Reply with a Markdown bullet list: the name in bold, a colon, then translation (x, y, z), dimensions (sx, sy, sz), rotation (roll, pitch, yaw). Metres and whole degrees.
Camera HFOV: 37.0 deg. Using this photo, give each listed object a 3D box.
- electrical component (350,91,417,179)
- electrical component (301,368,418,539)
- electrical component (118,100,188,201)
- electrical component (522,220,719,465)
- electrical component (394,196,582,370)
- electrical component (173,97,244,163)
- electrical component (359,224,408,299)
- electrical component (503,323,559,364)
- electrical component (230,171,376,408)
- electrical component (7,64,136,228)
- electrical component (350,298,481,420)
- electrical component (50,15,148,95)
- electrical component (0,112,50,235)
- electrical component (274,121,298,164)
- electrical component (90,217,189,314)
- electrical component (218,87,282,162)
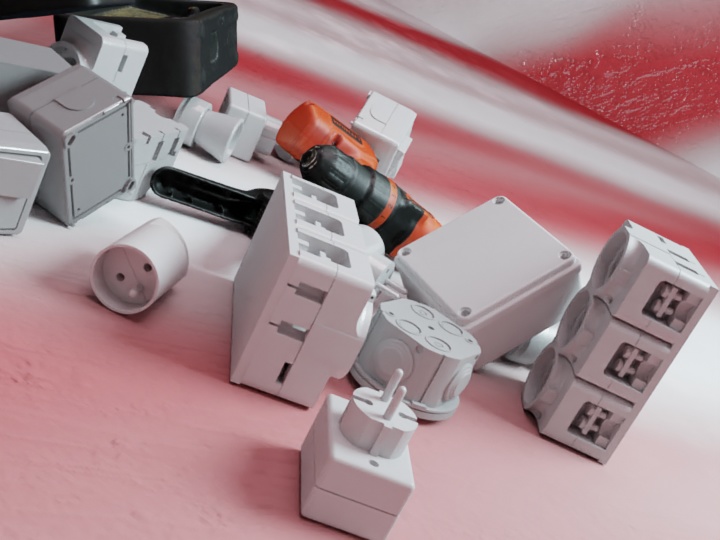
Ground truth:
- **electrical component**: translation (0.015, -0.123, 1.105), dimensions (0.061, 0.096, 0.061), rotation (27, 48, 1)
- **electrical component**: translation (0.005, 0.087, 0.559), dimensions (0.047, 0.076, 0.065), rotation (22, 19, -12)
- **electrical component**: translation (-0.178, -0.090, 0.814), dimensions (0.050, 0.055, 0.089), rotation (30, 19, 9)
- **electrical component**: translation (0.181, 0.048, 0.776), dimensions (0.062, 0.150, 0.089), rotation (25, 19, -6)
- **electrical component**: translation (0.101, 0.008, 0.841), dimensions (0.109, 0.056, 0.108), rotation (-29, 41, -12)
- **electrical component**: translation (-0.140, -0.129, 0.984), dimensions (0.055, 0.045, 0.045), rotation (25, 19, 0)
- **electrical component**: translation (0.000, 0.000, 0.830), dimensions (0.079, 0.044, 0.077), rotation (32, 20, 15)
- **electrical component**: translation (0.143, 0.056, 0.869), dimensions (0.055, 0.045, 0.045), rotation (16, 21, -27)
- **electrical component**: translation (-0.036, 0.009, 0.688), dimensions (0.062, 0.089, 0.150), rotation (22, 20, -14)
- **electrical component**: translation (-0.194, -0.081, 0.724), dimensions (0.061, 0.096, 0.062), rotation (34, 49, 20)
- **electrical component**: translation (0.036, 0.059, 0.713), dimensions (0.080, 0.051, 0.080), rotation (23, 19, -9)
- **electrical component**: translation (-0.222, -0.155, 0.875), dimensions (0.050, 0.089, 0.056), rotation (38, 22, 30)
- **electrical component**: translation (-0.243, -0.059, 0.641), dimensions (0.061, 0.061, 0.096), rotation (39, 23, 32)
- **electrical component**: translation (-0.067, -0.137, 1.106), dimensions (0.040, 0.040, 0.078), rotation (23, 19, -10)
- **electrical component**: translation (-0.132, -0.005, 0.673), dimensions (0.043, 0.043, 0.081), rotation (27, 19, 2)
- **electrical component**: translation (-0.101, -0.135, 1.047), dimensions (0.077, 0.047, 0.065), rotation (21, 20, -16)
